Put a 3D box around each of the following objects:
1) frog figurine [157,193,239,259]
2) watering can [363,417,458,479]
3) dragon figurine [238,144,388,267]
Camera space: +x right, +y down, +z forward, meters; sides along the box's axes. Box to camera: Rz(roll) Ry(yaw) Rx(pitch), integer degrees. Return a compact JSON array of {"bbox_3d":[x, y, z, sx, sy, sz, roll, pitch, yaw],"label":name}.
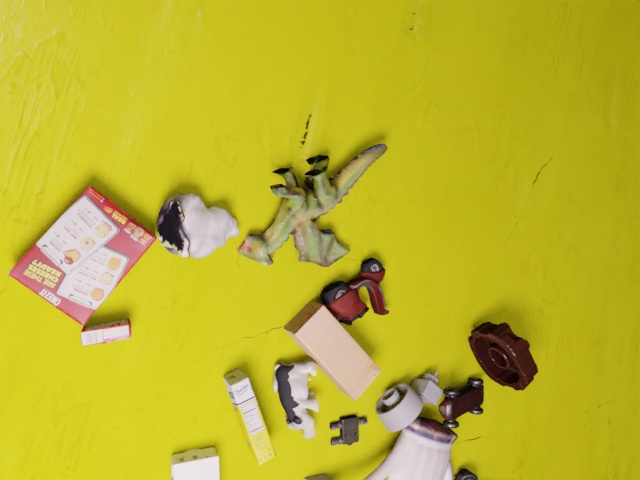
[{"bbox_3d":[-0.254,-0.033,1.076,0.161,0.121,0.138,-18,85,-56],"label":"frog figurine"},{"bbox_3d":[0.197,0.513,1.174,0.345,0.104,0.226,25,79,-33],"label":"watering can"},{"bbox_3d":[0.004,-0.059,1.179,0.413,0.123,0.239,-19,111,-19],"label":"dragon figurine"}]
